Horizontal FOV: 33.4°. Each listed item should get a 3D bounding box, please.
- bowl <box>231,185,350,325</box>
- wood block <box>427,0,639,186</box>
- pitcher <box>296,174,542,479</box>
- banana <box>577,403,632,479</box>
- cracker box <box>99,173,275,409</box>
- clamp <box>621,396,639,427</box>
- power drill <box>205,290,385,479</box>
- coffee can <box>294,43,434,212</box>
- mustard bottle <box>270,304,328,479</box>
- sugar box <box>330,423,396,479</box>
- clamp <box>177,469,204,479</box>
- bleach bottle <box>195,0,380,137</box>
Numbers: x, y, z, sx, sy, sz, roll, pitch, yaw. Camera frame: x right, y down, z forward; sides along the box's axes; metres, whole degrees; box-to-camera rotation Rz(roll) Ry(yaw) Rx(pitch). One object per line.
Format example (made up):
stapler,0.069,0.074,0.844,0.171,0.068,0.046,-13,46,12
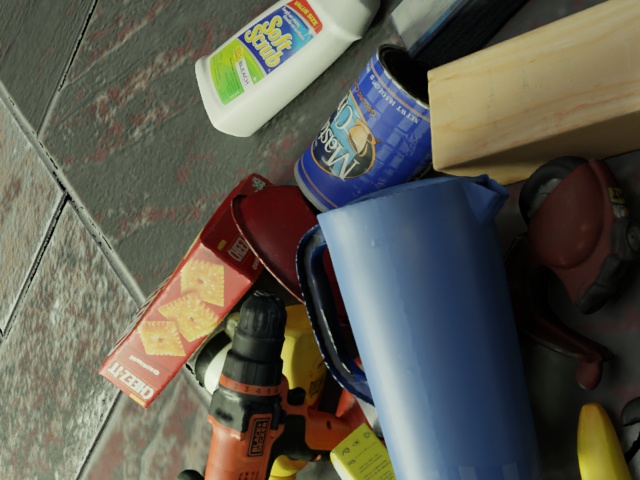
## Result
bowl,-0.007,0.001,0.989,0.055,0.161,0.162,-43,53,14
wood block,0.192,-0.112,0.825,0.207,0.090,0.090,-15,73,46
pitcher,0.080,0.078,0.810,0.149,0.145,0.243,166,91,-78
banana,0.237,0.211,0.772,0.070,0.037,0.198,-54,49,25
cracker box,-0.124,0.049,1.096,0.072,0.164,0.214,38,122,-6
clamp,0.283,0.099,0.735,0.120,0.039,0.171,32,109,34
power drill,-0.012,0.137,0.943,0.057,0.187,0.184,21,102,48
coffee can,0.056,-0.090,0.962,0.140,0.102,0.103,-53,50,29
mustard bottle,-0.031,0.162,1.025,0.058,0.096,0.192,16,106,19
sugar box,0.082,0.240,0.880,0.048,0.093,0.176,-39,60,-11
clamp,-0.084,0.307,1.108,0.210,0.036,0.164,-25,66,40
bleach bottle,-0.024,-0.211,1.098,0.251,0.067,0.102,-36,60,36
